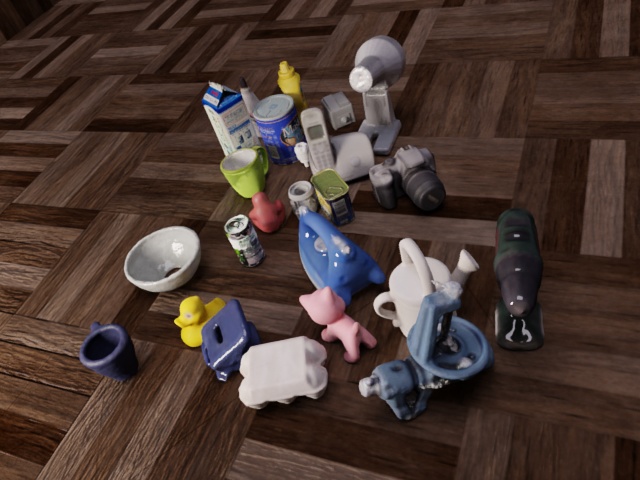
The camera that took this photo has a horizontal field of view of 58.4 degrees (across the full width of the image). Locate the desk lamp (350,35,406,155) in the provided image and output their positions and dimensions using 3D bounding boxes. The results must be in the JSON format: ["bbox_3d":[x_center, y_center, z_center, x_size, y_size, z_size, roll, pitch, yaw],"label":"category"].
[{"bbox_3d":[0.132,-0.345,1.349,0.117,0.214,0.203,4,48,23],"label":"desk lamp"}]

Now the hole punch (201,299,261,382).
[{"bbox_3d":[-0.164,0.176,1.016,0.101,0.091,0.108,-25,43,-6],"label":"hole punch"}]

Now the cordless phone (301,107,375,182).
[{"bbox_3d":[0.038,-0.219,1.276,0.147,0.185,0.094,-16,43,4],"label":"cordless phone"}]

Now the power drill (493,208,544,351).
[{"bbox_3d":[0.303,0.073,0.872,0.075,0.209,0.229,-3,46,17],"label":"power drill"}]

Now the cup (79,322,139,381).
[{"bbox_3d":[-0.383,0.209,1.057,0.092,0.095,0.117,-35,45,-16],"label":"cup"}]

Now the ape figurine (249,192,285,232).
[{"bbox_3d":[-0.119,-0.068,1.246,0.077,0.092,0.076,-11,44,9],"label":"ape figurine"}]

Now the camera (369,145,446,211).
[{"bbox_3d":[0.189,-0.123,1.188,0.143,0.101,0.136,-23,43,-4],"label":"camera"}]

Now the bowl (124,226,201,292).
[{"bbox_3d":[-0.319,0.053,1.207,0.167,0.075,0.167,-10,44,10],"label":"bowl"}]

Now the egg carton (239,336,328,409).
[{"bbox_3d":[-0.060,0.221,0.951,0.150,0.069,0.107,-13,43,6],"label":"egg carton"}]

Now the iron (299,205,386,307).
[{"bbox_3d":[0.010,0.004,1.093,0.119,0.142,0.257,-32,45,-13],"label":"iron"}]

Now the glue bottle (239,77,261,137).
[{"bbox_3d":[-0.177,-0.347,1.488,0.077,0.173,0.037,16,53,31],"label":"glue bottle"}]

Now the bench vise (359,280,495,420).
[{"bbox_3d":[0.157,0.165,0.822,0.208,0.220,0.121,-38,46,-19],"label":"bench vise"}]

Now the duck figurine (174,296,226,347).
[{"bbox_3d":[-0.227,0.139,1.079,0.105,0.086,0.077,-41,47,-21],"label":"duck figurine"}]

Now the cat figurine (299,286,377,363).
[{"bbox_3d":[0.028,0.131,0.976,0.067,0.118,0.127,-40,47,-21],"label":"cat figurine"}]

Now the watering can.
[{"bbox_3d":[0.170,0.070,0.931,0.173,0.194,0.100,-37,46,-18],"label":"watering can"}]
